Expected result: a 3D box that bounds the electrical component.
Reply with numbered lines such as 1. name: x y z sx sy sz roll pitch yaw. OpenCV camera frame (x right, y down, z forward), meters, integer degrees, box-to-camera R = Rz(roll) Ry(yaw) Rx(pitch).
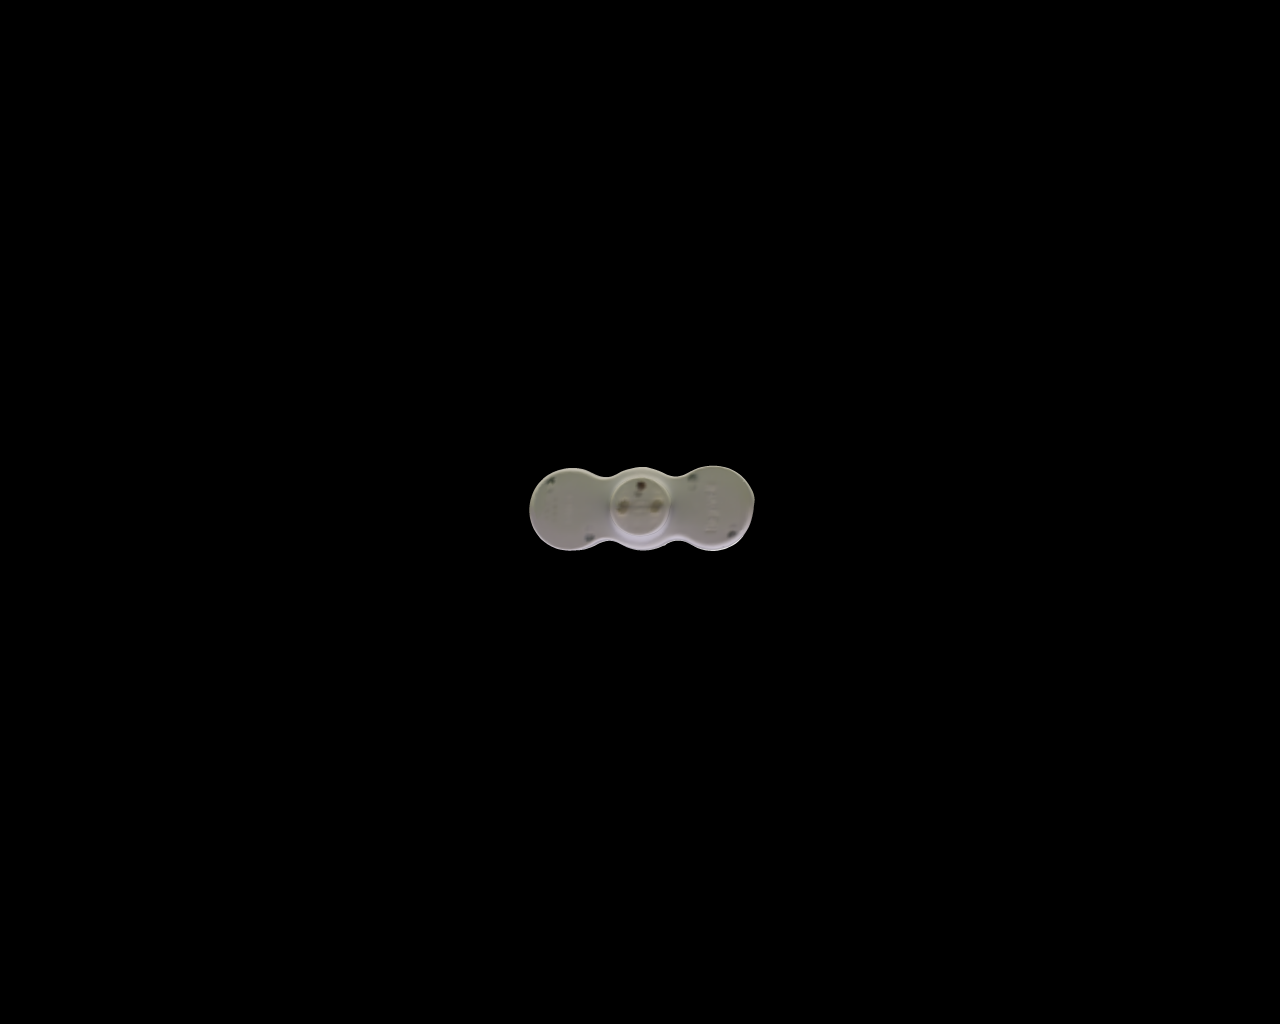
1. electrical component: 0.001 -0.003 0.650 0.138 0.052 0.073 0 -4 2
